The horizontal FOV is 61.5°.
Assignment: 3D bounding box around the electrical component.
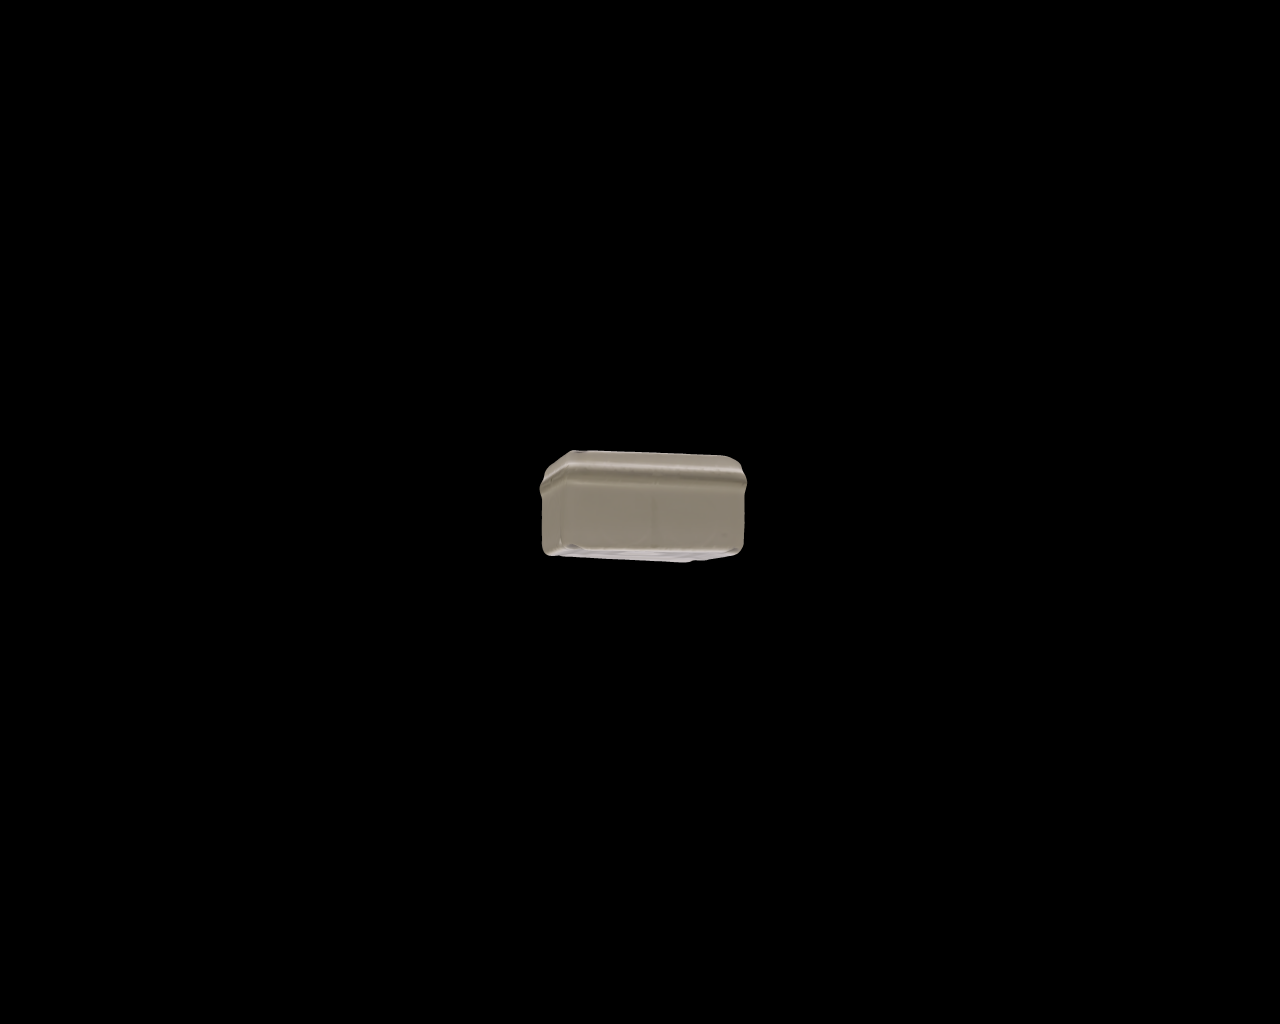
[{"bbox_3d":[0.001,-0.003,0.650,0.113,0.057,0.078,2,-7,-18],"label":"electrical component"}]
